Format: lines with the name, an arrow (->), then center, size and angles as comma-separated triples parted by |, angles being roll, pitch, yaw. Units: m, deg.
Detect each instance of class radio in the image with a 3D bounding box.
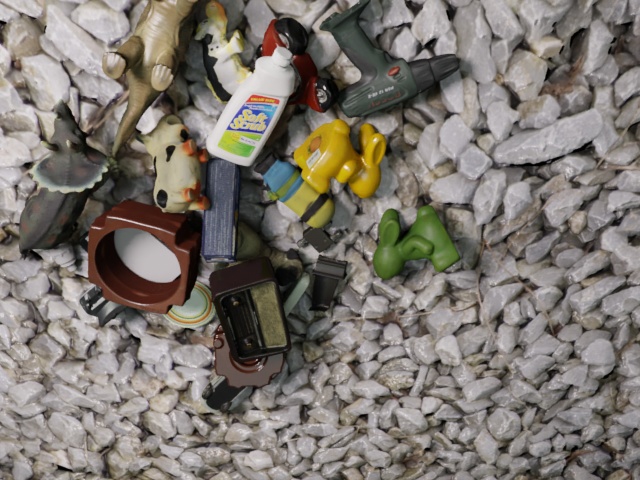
radio -> -0.141, 0.149, 1.103 | 0.131, 0.073, 0.229 | -14, 130, -7

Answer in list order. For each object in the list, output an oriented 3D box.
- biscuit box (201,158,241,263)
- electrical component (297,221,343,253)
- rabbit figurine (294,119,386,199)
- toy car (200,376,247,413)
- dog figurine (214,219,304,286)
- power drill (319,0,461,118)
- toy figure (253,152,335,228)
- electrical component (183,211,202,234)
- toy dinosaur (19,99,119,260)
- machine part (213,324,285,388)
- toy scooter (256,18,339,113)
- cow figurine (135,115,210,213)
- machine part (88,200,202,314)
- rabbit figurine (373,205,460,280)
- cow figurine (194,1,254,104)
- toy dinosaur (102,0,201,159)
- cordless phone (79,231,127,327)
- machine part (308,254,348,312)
biscuit box -> -0.190, -0.058, 1.042 | 0.063, 0.059, 0.202 | 1, 74, -2
electrical component -> -0.002, -0.003, 1.155 | 0.094, 0.021, 0.063 | -36, 112, 15
rabbit figurine -> 0.057, -0.154, 1.050 | 0.173, 0.122, 0.162 | 34, 102, -31
toy car -> -0.214, 0.346, 1.307 | 0.073, 0.056, 0.201 | 41, 108, -12
dog figurine -> -0.130, 0.015, 1.131 | 0.191, 0.121, 0.172 | -5, 125, -12
power drill -> 0.112, -0.340, 0.968 | 0.232, 0.086, 0.207 | -28, 121, 15
toy figure -> -0.049, -0.094, 1.074 | 0.082, 0.089, 0.180 | -39, 113, 24
electrical component -> -0.265, -0.011, 1.127 | 0.045, 0.078, 0.102 | -23, 122, -16
toy dinosaur -> -0.510, -0.063, 1.028 | 0.131, 0.192, 0.404 | 30, 111, -13
machine part -> -0.162, 0.254, 1.229 | 0.179, 0.056, 0.179 | -1, 96, -8
toy scooter -> -0.059, -0.300, 0.981 | 0.135, 0.075, 0.183 | -24, 104, 39
cow figurine -> -0.280, -0.145, 1.016 | 0.127, 0.085, 0.195 | -10, 75, 17
machine part -> -0.341, 0.034, 1.054 | 0.201, 0.087, 0.200 | 14, 119, -1
rabbit figurine -> 0.181, 0.014, 1.111 | 0.170, 0.121, 0.159 | -29, 106, 10
cow figurine -> -0.180, -0.335, 0.969 | 0.098, 0.068, 0.167 | -20, 115, 14
toy dinosaur -> -0.276, -0.312, 0.904 | 0.105, 0.199, 0.471 | 31, 112, -15
cordless phone -> -0.481, 0.081, 1.172 | 0.146, 0.089, 0.184 | -36, 100, 16
machine part -> 0.014, 0.100, 1.199 | 0.084, 0.039, 0.138 | 11, 114, -12
